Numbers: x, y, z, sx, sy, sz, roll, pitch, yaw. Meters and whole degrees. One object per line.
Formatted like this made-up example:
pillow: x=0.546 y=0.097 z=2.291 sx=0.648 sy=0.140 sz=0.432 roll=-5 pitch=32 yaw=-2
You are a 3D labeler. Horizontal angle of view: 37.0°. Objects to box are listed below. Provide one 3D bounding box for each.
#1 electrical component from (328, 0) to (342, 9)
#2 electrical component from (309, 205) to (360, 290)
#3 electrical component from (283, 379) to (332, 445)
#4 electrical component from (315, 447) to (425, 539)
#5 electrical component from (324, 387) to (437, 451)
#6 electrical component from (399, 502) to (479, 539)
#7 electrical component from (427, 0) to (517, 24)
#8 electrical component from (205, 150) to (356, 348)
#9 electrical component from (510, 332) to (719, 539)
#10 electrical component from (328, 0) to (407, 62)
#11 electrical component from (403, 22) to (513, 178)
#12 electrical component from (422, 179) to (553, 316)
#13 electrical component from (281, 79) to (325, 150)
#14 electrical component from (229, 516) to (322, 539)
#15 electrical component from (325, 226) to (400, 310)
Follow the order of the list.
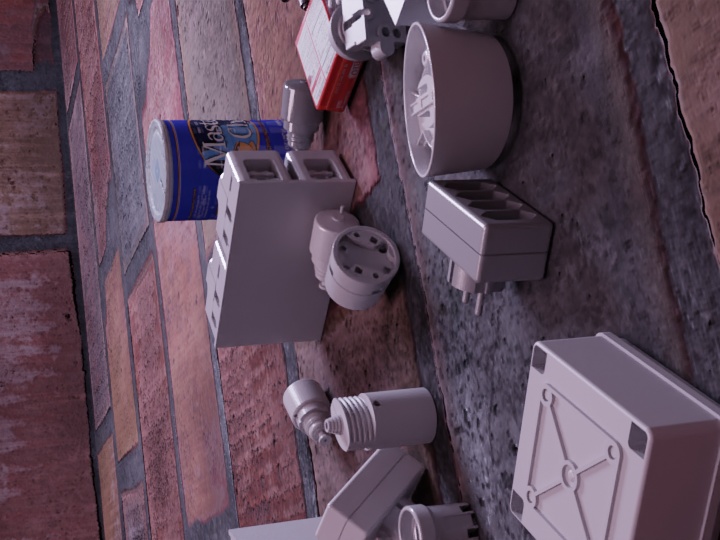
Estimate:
electrical component: x=-0.021 y=-0.258 z=0.897 sx=0.083 sy=0.047 sz=0.075 roll=-169 pitch=77 yaw=-68
electrical component: x=-0.025 y=-0.017 z=0.949 sx=0.040 sy=0.040 sz=0.078 roll=-119 pitch=33 yaw=-48
electrical component: x=-0.045 y=0.137 z=1.022 sx=0.078 sy=0.040 sz=0.040 roll=-124 pitch=37 yaw=-52
electrical component: x=0.023 y=0.188 z=0.823 sx=0.076 sy=0.083 sz=0.047 roll=35 pitch=136 yaw=15
electrical component: x=0.013 y=0.114 z=0.816 sx=0.043 sy=0.081 sz=0.043 roll=177 pitch=90 yaw=-69
electrical component: x=0.056 y=0.185 z=0.763 sx=0.040 sy=0.046 sz=0.040 roll=177 pitch=90 yaw=-69
electrical component: x=0.071 y=-0.175 z=0.676 sx=0.040 sy=0.046 sz=0.040 roll=177 pitch=90 yaw=-69
electrical component: x=-0.079 y=-0.020 z=0.998 sx=0.060 sy=0.105 sz=0.186 roll=-117 pitch=32 yaw=-46
electrical component: x=0.130 y=0.102 z=0.550 sx=0.109 sy=0.056 sz=0.108 roll=-137 pitch=48 yaw=-60
electrical component: x=0.005 y=-0.192 z=0.844 sx=0.055 sy=0.048 sz=0.066 roll=-15 pitch=79 yaw=60
electrical component: x=0.056 y=-0.110 z=0.699 sx=0.099 sy=0.064 sz=0.099 roll=177 pitch=90 yaw=-69
electrical component: x=0.076 y=-0.009 z=0.683 sx=0.083 sy=0.047 sz=0.075 roll=-132 pitch=43 yaw=-58
electrical component: x=-0.054 y=-0.142 z=1.006 sx=0.040 sy=0.040 sz=0.078 roll=-129 pitch=42 yaw=-56
electrical component: x=-0.039 y=0.279 z=0.937 sx=0.186 sy=0.105 sz=0.060 roll=-162 pitch=71 yaw=-67
electrical component: x=0.000 y=0.000 z=0.871 sx=0.047 sy=0.055 sz=0.055 roll=113 pitch=147 yaw=-55
